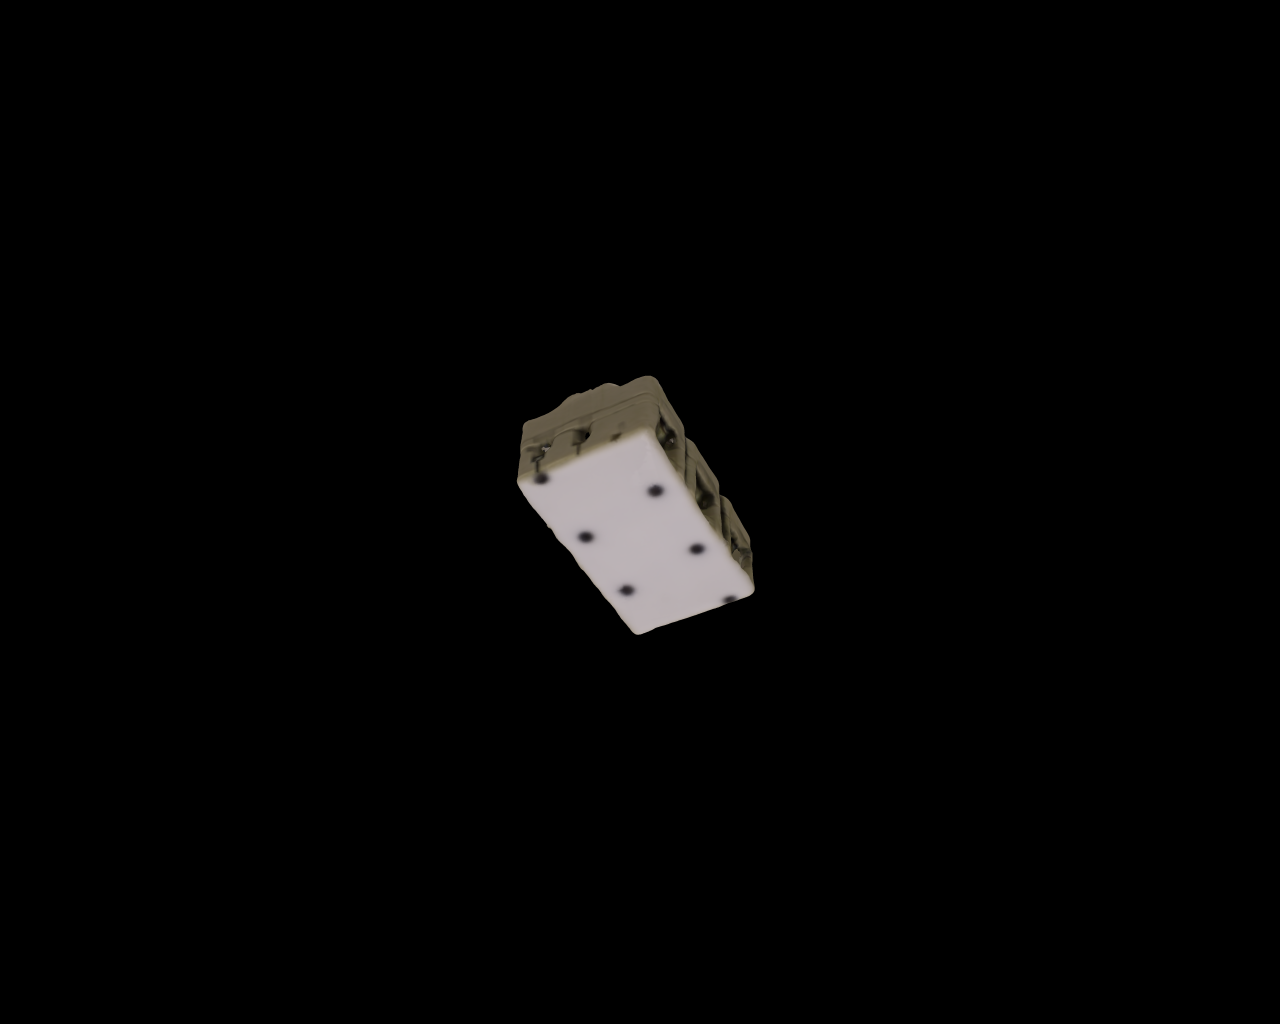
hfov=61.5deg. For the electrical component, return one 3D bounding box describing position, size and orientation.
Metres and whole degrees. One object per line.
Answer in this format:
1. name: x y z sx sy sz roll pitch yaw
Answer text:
1. electrical component: 0.001 -0.003 0.650 0.089 0.062 0.150 -20 -50 17
